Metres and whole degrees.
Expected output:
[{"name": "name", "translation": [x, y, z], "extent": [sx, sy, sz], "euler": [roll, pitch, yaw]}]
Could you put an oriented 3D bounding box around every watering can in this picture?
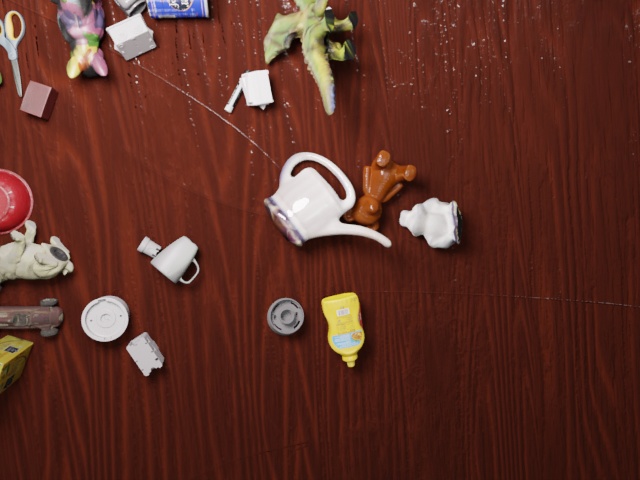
[{"name": "watering can", "translation": [0.004, -0.066, 1.319], "extent": [0.225, 0.103, 0.350], "euler": [-38, 77, -4]}]

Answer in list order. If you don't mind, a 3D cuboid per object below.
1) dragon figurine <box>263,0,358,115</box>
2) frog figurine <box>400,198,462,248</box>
[{"name": "dragon figurine", "translation": [-0.041, -0.490, 1.280], "extent": [0.121, 0.242, 0.415], "euler": [23, 71, -50]}, {"name": "frog figurine", "translation": [0.304, -0.044, 1.414], "extent": [0.159, 0.124, 0.136], "euler": [-3, 106, 26]}]
